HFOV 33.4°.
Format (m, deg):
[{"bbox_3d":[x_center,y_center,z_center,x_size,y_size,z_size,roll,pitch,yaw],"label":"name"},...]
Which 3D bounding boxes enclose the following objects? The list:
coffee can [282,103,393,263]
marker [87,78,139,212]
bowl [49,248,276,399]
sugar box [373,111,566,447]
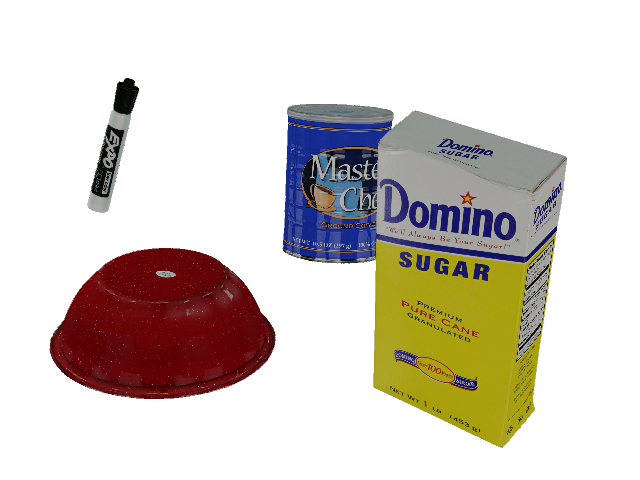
[{"bbox_3d":[0.016,-0.058,1.040,0.103,0.140,0.103,2,13,-1],"label":"coffee can"},{"bbox_3d":[-0.177,-0.081,0.911,0.020,0.121,0.020,16,23,-7],"label":"marker"},{"bbox_3d":[-0.112,0.048,0.762,0.162,0.055,0.162,2,23,-1],"label":"bowl"},{"bbox_3d":[0.077,0.024,0.591,0.093,0.176,0.048,21,43,29],"label":"sugar box"}]
